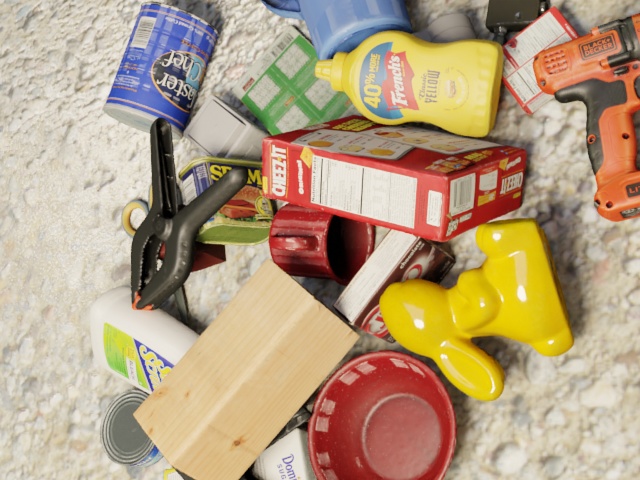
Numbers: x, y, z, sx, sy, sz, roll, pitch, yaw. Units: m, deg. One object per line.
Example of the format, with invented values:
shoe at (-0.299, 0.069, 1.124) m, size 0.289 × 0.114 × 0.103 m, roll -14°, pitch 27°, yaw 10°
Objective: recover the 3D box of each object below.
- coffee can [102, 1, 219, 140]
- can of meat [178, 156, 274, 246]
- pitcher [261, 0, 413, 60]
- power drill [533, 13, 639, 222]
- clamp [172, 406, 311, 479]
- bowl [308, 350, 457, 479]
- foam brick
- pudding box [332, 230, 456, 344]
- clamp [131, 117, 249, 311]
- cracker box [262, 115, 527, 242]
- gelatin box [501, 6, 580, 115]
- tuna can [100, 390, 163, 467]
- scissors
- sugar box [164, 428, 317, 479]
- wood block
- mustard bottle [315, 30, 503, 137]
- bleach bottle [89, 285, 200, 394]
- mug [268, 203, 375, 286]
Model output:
coffee can at (-0.195, -0.206, 1.310) m, size 0.103 × 0.102 × 0.140 m, roll 15°, pitch 83°, yaw 33°
can of meat at (-0.102, -0.042, 1.204) m, size 0.058 × 0.101 × 0.084 m, roll -36°, pitch 60°, yaw 45°
pitcher at (0.012, -0.309, 1.207) m, size 0.149 × 0.144 × 0.243 m, roll -45°, pitch 54°, yaw 51°
power drill at (0.307, -0.122, 1.001) m, size 0.185 × 0.057 × 0.187 m, roll -17°, pitch 72°, yaw 22°
clamp at (-0.079, 0.220, 1.092) m, size 0.172 × 0.039 × 0.120 m, roll 6°, pitch 72°, yaw 34°
bowl at (0.070, 0.193, 1.055) m, size 0.162 × 0.055 × 0.162 m, roll -10°, pitch 70°, yaw 28°
foam brick at (-0.153, -0.001, 1.235) m, size 0.051 × 0.078 × 0.053 m, roll -18°, pitch 66°, yaw 26°
pudding box at (0.075, 0.044, 1.078) m, size 0.039 × 0.089 × 0.113 m, roll 38°, pitch 95°, yaw 34°
clamp at (-0.166, -0.023, 1.168) m, size 0.165 × 0.036 × 0.210 m, roll 41°, pitch 113°, yaw 40°
cracker box at (0.073, -0.066, 1.067) m, size 0.214 × 0.163 × 0.072 m, roll 15°, pitch 112°, yaw 34°
gelatin box at (0.228, -0.183, 1.095) m, size 0.089 × 0.030 × 0.073 m, roll -38°, pitch 61°, yaw 14°
tuna can at (-0.209, 0.217, 1.226) m, size 0.086 × 0.033 × 0.086 m, roll -10°, pitch 70°, yaw 28°
scissors at (-0.200, 0.019, 1.294) m, size 0.096 × 0.016 × 0.202 m, roll -15°, pitch 67°, yaw 28°
sugar box at (-0.081, 0.268, 1.128) m, size 0.176 × 0.048 × 0.093 m, roll -20°, pitch 64°, yaw 21°
wood block at (-0.072, 0.134, 1.051) m, size 0.206 × 0.090 × 0.090 m, roll -49°, pitch 42°, yaw -2°
mustard bottle at (0.088, -0.166, 1.101) m, size 0.192 × 0.058 × 0.096 m, roll 10°, pitch 110°, yaw 17°
bleach bottle at (-0.147, 0.141, 1.181) m, size 0.251 × 0.067 × 0.102 m, roll 23°, pitch 126°, yaw 32°
mug at (-0.007, 0.001, 1.129) m, size 0.082 × 0.117 × 0.093 m, roll 3°, pitch 98°, yaw 36°
